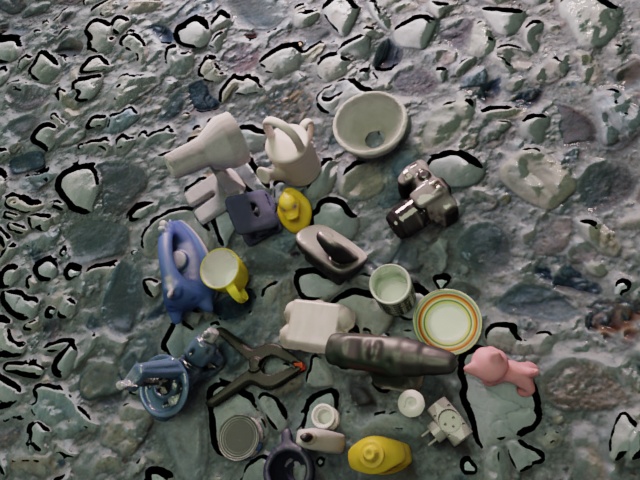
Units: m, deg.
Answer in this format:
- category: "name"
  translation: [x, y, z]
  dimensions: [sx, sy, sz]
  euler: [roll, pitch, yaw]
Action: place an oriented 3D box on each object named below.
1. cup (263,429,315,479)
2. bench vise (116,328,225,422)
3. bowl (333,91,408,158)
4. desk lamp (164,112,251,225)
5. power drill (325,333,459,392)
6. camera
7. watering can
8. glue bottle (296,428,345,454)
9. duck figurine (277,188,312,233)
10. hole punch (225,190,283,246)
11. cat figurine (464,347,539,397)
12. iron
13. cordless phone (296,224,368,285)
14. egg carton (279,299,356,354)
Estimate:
- category: "cup"
  translation: [-0.048, 0.409, 1.045]
  dimensions: [0.091, 0.095, 0.117]
  euler: [-12, 65, 10]
- category: "bench vise"
  translation: [-0.294, 0.246, 1.108]
  dimensions: [0.121, 0.220, 0.207]
  euler: [19, 74, 21]
- category: "bowl"
  translation: [0.117, -0.246, 1.288]
  dimensions: [0.167, 0.075, 0.167]
  euler: [-5, 67, 13]
- category: "desk lamp"
  translation: [-0.237, -0.160, 1.267]
  dimensions: [0.203, 0.214, 0.117]
  euler: [-35, 63, -2]
- category: "power drill"
  translation: [0.132, 0.216, 1.015]
  dimensions: [0.229, 0.209, 0.075]
  euler: [5, 69, 17]
- category: "camera"
  translation: [0.196, -0.078, 1.182]
  dimensions: [0.137, 0.101, 0.143]
  euler: [-34, 64, -1]
- category: "watering can"
  translation: [-0.070, -0.196, 1.249]
  dimensions: [0.100, 0.194, 0.173]
  euler: [7, 70, 18]
- category: "glue bottle"
  translation: [-0.008, 0.354, 1.014]
  dimensions: [0.078, 0.173, 0.037]
  euler: [0, 68, 15]
- category: "duck figurine"
  translation: [-0.064, -0.076, 1.258]
  dimensions: [0.077, 0.086, 0.104]
  euler: [-18, 64, 7]
- category: "hole punch"
  translation: [-0.146, -0.059, 1.269]
  dimensions: [0.101, 0.091, 0.108]
  euler: [-26, 64, 3]
- category: "cat figurine"
  translation: [0.322, 0.226, 1.011]
  dimensions: [0.127, 0.118, 0.067]
  euler: [9, 70, 18]
- category: "iron"
  translation: [-0.313, 0.042, 1.243]
  dimensions: [0.118, 0.142, 0.258]
  euler: [-21, 64, 6]
- category: "cordless phone"
  translation: [0.011, 0.004, 1.149]
  dimensions: [0.147, 0.185, 0.094]
  euler: [33, 79, 24]
- category: "egg carton"
  translation: [-0.005, 0.174, 1.146]
  dimensions: [0.150, 0.069, 0.107]
  euler: [4, 69, 16]
